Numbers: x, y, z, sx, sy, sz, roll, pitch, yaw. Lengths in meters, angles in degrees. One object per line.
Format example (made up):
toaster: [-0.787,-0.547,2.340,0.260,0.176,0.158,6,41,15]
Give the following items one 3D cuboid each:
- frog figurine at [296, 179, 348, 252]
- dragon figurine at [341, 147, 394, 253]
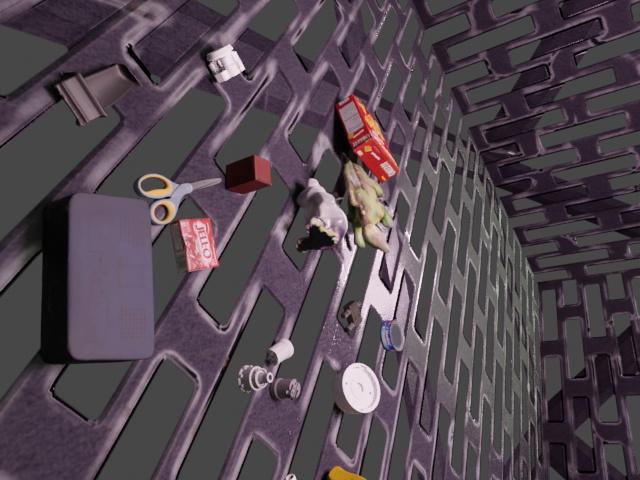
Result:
frog figurine: [0.004,-0.060,1.189,0.134,0.123,0.163,91,3,-48]
dragon figurine: [0.101,-0.134,1.302,0.238,0.122,0.419,63,10,-61]
